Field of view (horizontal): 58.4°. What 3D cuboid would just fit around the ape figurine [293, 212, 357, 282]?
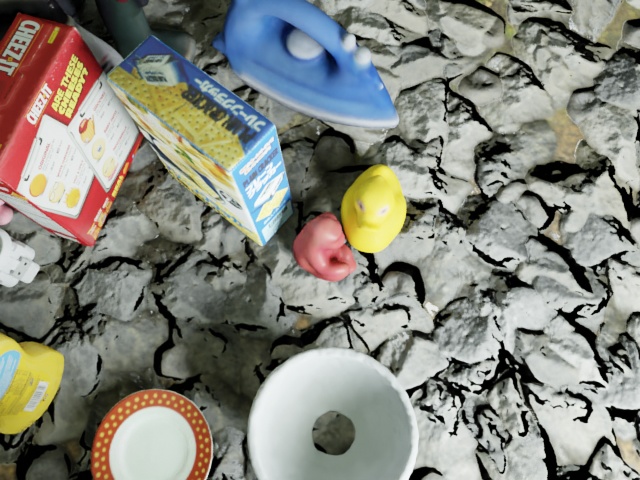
[{"bbox_3d":[0.006,0.002,0.640,0.076,0.092,0.078,7,72,4],"label":"ape figurine"}]

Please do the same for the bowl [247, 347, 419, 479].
[{"bbox_3d":[0.012,0.197,0.586,0.167,0.075,0.167,0,72,2],"label":"bowl"}]

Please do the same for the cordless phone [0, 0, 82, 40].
[{"bbox_3d":[-0.398,-0.334,0.713,0.147,0.185,0.094,-7,72,0],"label":"cordless phone"}]

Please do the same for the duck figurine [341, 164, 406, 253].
[{"bbox_3d":[0.063,-0.045,0.657,0.077,0.086,0.104,13,73,6],"label":"duck figurine"}]

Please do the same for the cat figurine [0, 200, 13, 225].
[{"bbox_3d":[-0.401,-0.074,0.664,0.127,0.118,0.067,28,75,10],"label":"cat figurine"}]

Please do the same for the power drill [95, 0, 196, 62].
[{"bbox_3d":[-0.219,-0.284,0.679,0.229,0.208,0.075,10,72,5],"label":"power drill"}]

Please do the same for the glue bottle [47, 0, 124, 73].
[{"bbox_3d":[-0.279,-0.219,0.678,0.037,0.173,0.078,22,74,9],"label":"glue bottle"}]

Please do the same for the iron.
[{"bbox_3d":[-0.010,-0.235,0.692,0.258,0.141,0.119,31,76,11],"label":"iron"}]
